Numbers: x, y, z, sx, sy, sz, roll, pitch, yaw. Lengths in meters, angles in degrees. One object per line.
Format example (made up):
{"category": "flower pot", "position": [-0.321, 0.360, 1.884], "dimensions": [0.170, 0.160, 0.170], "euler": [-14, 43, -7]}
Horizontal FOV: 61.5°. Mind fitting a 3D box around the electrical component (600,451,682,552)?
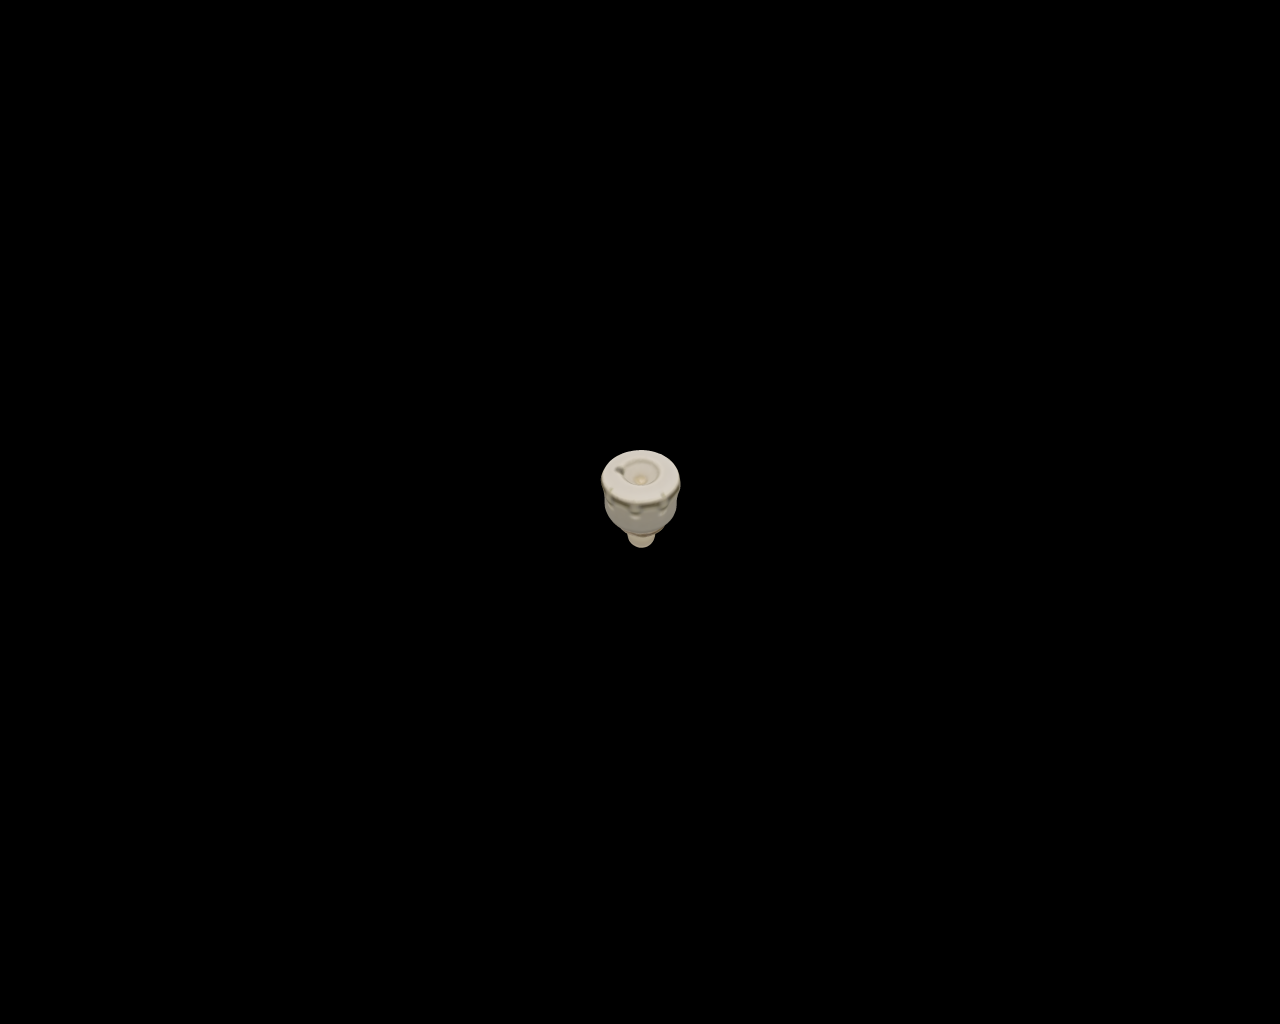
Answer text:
{"category": "electrical component", "position": [0.001, -0.003, 0.650], "dimensions": [0.048, 0.048, 0.062], "euler": [0, -45, 0]}
